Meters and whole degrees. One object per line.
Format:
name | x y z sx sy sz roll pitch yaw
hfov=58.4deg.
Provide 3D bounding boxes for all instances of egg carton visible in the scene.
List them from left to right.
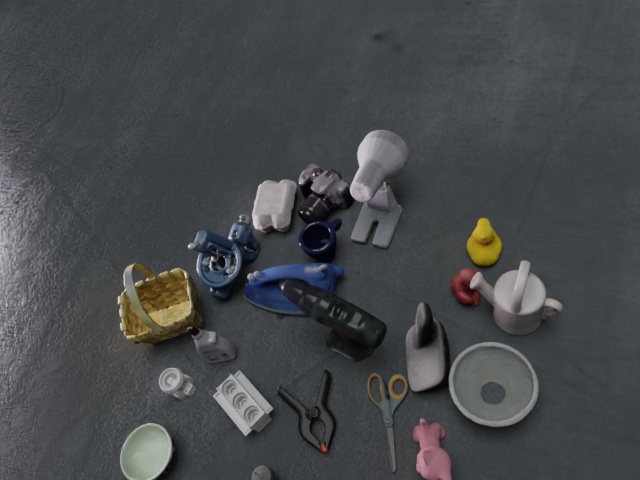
egg carton | -0.117 -0.090 1.495 0.107 0.069 0.150 -1 60 16

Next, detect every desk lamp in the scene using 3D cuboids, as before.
desk lamp | 0.135 -0.122 1.353 0.117 0.214 0.203 11 64 22

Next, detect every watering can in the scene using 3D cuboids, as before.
watering can | 0.392 0.111 1.150 0.172 0.194 0.101 -5 59 13

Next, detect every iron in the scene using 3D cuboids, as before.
iron | -0.079 0.099 1.327 0.257 0.142 0.118 -5 59 13

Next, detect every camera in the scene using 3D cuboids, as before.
camera | -0.007 -0.114 1.458 0.142 0.101 0.137 31 72 29

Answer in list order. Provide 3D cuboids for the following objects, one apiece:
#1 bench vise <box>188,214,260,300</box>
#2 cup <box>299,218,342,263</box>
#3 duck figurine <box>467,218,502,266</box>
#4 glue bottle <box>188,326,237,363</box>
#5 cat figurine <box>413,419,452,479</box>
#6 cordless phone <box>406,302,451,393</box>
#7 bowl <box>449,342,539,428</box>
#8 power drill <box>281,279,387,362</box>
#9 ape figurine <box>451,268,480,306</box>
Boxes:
bench vise | -0.242 0.015 1.378 0.121 0.220 0.207 -1 60 16
cup | 0.013 0.005 1.385 0.118 0.095 0.091 -40 57 -9
duck figurine | 0.369 0.001 1.288 0.077 0.086 0.104 -1 60 16
glue bottle | -0.251 0.229 1.281 0.078 0.173 0.037 -11 57 10
cat figurine | 0.209 0.400 1.076 0.067 0.118 0.127 -14 57 8
cordless phone | 0.210 0.215 1.146 0.094 0.185 0.147 -9 58 11
bowl | 0.340 0.292 1.129 0.167 0.075 0.167 -7 58 12
power drill | 0.038 0.175 1.207 0.228 0.209 0.076 20 68 26
ape figurine | 0.321 0.093 1.243 0.078 0.092 0.076 -45 58 -12
